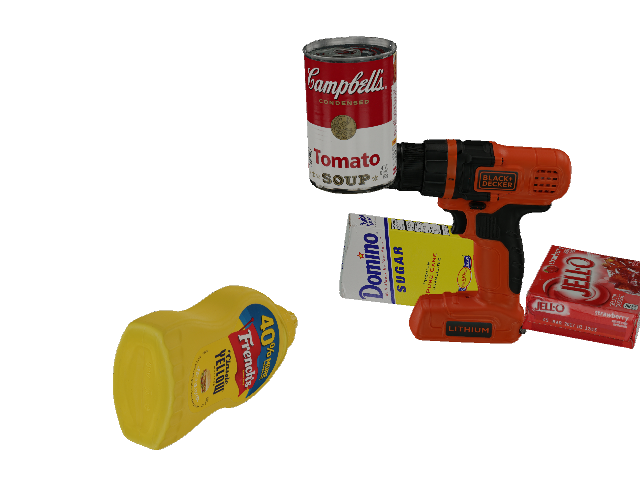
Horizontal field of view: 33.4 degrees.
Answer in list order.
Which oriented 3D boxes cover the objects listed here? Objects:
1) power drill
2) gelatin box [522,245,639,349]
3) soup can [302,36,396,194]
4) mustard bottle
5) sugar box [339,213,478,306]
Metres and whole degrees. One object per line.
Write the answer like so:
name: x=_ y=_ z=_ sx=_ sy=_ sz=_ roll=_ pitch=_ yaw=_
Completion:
power drill: x=0.123 y=0.000 z=0.961 sx=0.184 sy=0.188 sz=0.057 roll=3 pitch=26 yaw=2
gelatin box: x=0.183 y=0.036 z=0.726 sx=0.073 sy=0.030 sz=0.089 roll=11 pitch=25 yaw=20
soup can: x=0.022 y=-0.093 z=0.786 sx=0.068 sy=0.102 sz=0.068 roll=-2 pitch=23 yaw=1
mustard bottle: x=-0.077 y=0.086 z=0.830 sx=0.058 sy=0.096 sz=0.191 roll=12 pitch=17 yaw=30
sugar box: x=0.113 y=0.027 z=1.203 sx=0.176 sy=0.093 sz=0.048 roll=5 pitch=22 yaw=-3
